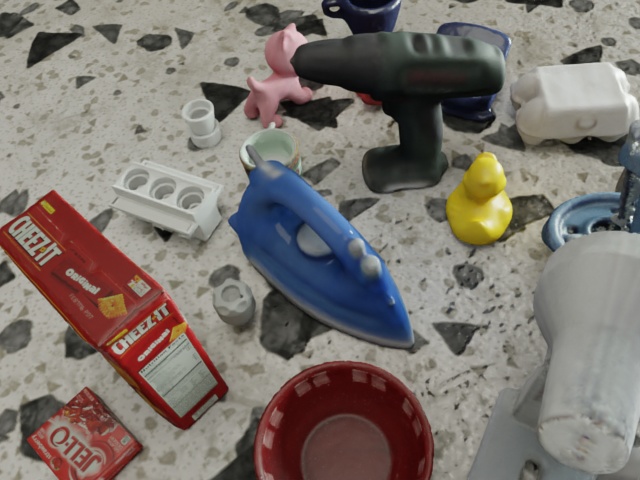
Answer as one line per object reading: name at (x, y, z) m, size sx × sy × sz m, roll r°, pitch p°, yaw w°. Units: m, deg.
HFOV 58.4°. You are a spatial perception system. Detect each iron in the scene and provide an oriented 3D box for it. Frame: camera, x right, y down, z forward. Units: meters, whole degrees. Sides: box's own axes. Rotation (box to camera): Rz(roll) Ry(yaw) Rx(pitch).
iron at (0.006, 0.002, 0.613) m, size 0.119 × 0.142 × 0.257 m, roll -40°, pitch 60°, yaw -19°

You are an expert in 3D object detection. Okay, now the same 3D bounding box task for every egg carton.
egg carton at (0.326, -0.173, 0.740) m, size 0.150 × 0.069 × 0.107 m, roll -3°, pitch 55°, yaw 5°

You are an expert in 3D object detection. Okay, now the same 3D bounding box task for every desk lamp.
desk lamp at (0.207, 0.125, 0.461) m, size 0.117 × 0.214 × 0.203 m, roll 21°, pitch 61°, yaw 20°

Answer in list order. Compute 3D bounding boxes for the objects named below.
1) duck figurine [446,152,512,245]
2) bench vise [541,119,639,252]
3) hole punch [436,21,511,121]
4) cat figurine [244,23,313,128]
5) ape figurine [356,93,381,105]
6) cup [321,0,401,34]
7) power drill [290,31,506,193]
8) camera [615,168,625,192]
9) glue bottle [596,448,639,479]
duck figurine at (0.187, -0.053, 0.664) m, size 0.077 × 0.086 × 0.104 m, roll 8°, pitch 57°, yaw 12°
bench vise at (0.307, 0.004, 0.529) m, size 0.122 × 0.220 × 0.206 m, roll -37°, pitch 59°, yaw -17°
hole punch at (0.197, -0.230, 0.780) m, size 0.108 × 0.091 × 0.101 m, roll 19°, pitch 60°, yaw 18°
cat figurine at (-0.058, -0.239, 0.800) m, size 0.067 × 0.118 × 0.128 m, roll 30°, pitch 64°, yaw 24°
ape figurine at (0.077, -0.236, 0.798) m, size 0.076 × 0.092 × 0.078 m, roll 10°, pitch 58°, yaw 14°
cup at (0.064, -0.328, 0.861) m, size 0.117 × 0.095 × 0.091 m, roll -4°, pitch 55°, yaw 4°
power drill at (0.091, -0.150, 0.666) m, size 0.229 × 0.209 × 0.075 m, roll -9°, pitch 55°, yaw 1°
camera at (0.428, -0.052, 0.625) m, size 0.143 × 0.101 × 0.136 m, roll -10°, pitch 55°, yaw 0°
glue bottle at (0.272, 0.185, 0.437) m, size 0.078 × 0.173 × 0.037 m, roll 34°, pitch 66°, yaw 26°
